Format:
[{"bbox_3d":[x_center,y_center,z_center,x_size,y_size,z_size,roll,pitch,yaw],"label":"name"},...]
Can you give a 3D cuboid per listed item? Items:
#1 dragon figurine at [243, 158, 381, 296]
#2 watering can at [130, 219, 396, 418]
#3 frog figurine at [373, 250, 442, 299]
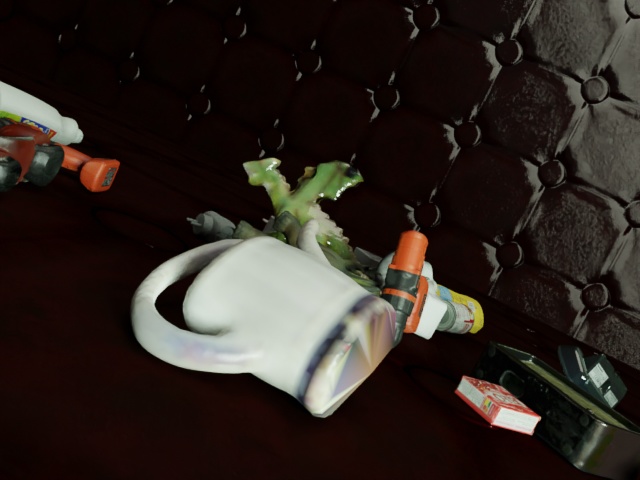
[{"bbox_3d":[0.003,-0.054,1.074,0.412,0.243,0.121,26,-1,16],"label":"dragon figurine"},{"bbox_3d":[-0.021,0.052,0.532,0.226,0.102,0.351,27,25,21],"label":"watering can"},{"bbox_3d":[0.208,0.100,1.194,0.138,0.120,0.162,-15,37,-27],"label":"frog figurine"}]
